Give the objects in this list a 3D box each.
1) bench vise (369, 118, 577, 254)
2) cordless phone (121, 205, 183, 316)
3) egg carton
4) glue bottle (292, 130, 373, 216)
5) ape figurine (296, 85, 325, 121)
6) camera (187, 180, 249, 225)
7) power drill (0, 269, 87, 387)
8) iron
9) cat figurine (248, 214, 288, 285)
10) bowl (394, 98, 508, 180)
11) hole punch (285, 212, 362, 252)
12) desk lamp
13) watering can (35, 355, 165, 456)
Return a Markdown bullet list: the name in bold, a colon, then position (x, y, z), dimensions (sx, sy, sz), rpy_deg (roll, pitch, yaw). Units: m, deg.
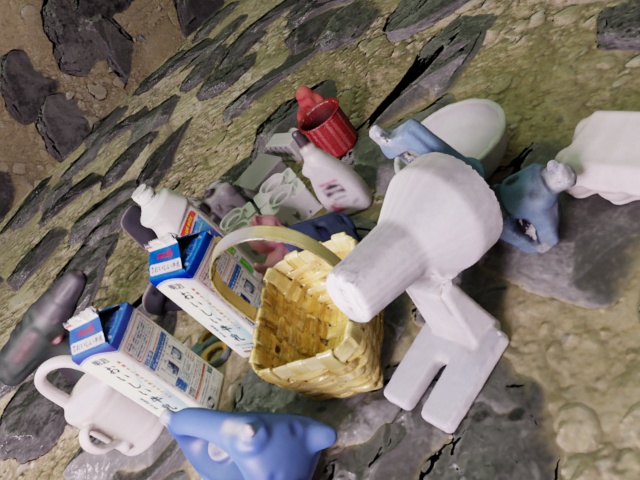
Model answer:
- **bench vise**: position (0.167, -0.073, 0.653), dimensions (0.207, 0.220, 0.121), rpy_deg (-26, 37, 23)
- **cordless phone**: position (-0.311, 0.038, 1.049), dimensions (0.093, 0.186, 0.147), rpy_deg (-12, 44, 37)
- **egg carton**: position (0.339, -0.089, 0.632), dimensions (0.107, 0.070, 0.149), rpy_deg (-52, 34, -14)
- **glue bottle**: position (0.009, -0.106, 0.895), dimensions (0.078, 0.174, 0.037), rpy_deg (-22, 38, 27)
- **ape figurine**: position (-0.018, -0.280, 1.194), dimensions (0.077, 0.092, 0.076), rpy_deg (5, 55, 48)
- **camera**: position (-0.239, -0.057, 1.160), dimensions (0.136, 0.101, 0.143), rpy_deg (14, 62, 52)
- **power drill**: position (-0.421, 0.180, 0.980), dimensions (0.229, 0.209, 0.075), rpy_deg (-42, 33, 1)
- **iron**: position (-0.113, 0.233, 0.666), dimensions (0.257, 0.142, 0.119), rpy_deg (-7, 47, 41)
- **cat figurine**: position (-0.080, 0.014, 0.901), dimensions (0.067, 0.118, 0.128), rpy_deg (-23, 38, 26)
- **bowl**: position (0.194, -0.117, 0.808), dimensions (0.167, 0.075, 0.167), rpy_deg (-27, 36, 22)
- **hole punch**: position (0.008, 0.003, 0.848), dimensions (0.101, 0.091, 0.108), rpy_deg (-40, 33, 4)
- **desk lamp**: position (0.108, 0.050, 0.580), dimensions (0.117, 0.214, 0.203), rpy_deg (13, 62, 51)
- **watering can**: position (-0.327, 0.226, 0.845), dimensions (0.101, 0.195, 0.172), rpy_deg (-43, 33, -1)
